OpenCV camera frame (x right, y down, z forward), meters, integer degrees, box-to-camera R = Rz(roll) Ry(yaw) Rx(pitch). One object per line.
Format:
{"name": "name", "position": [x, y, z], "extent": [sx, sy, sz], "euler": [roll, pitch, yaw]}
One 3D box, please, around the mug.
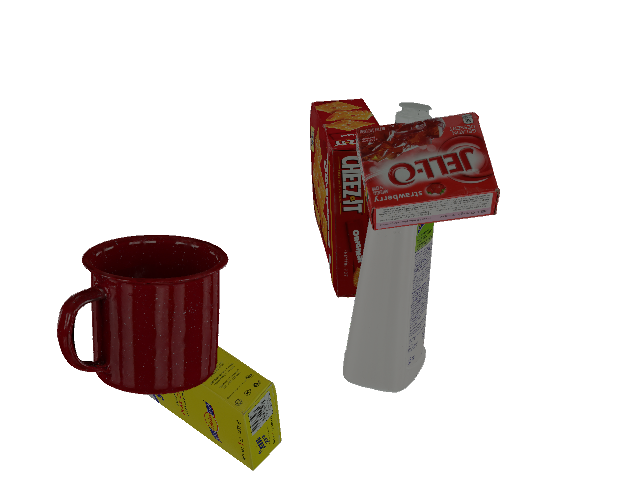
{"name": "mug", "position": [-0.116, 0.051, 0.689], "extent": [0.093, 0.081, 0.117], "euler": [19, 24, 41]}

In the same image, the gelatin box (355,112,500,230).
{"name": "gelatin box", "position": [0.073, -0.049, 0.742], "extent": [0.089, 0.073, 0.030], "euler": [-8, -36, -1]}

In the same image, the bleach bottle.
{"name": "bleach bottle", "position": [0.070, 0.002, 0.948], "extent": [0.068, 0.251, 0.102], "euler": [11, 19, 15]}

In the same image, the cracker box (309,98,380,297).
{"name": "cracker box", "position": [0.033, -0.053, 1.176], "extent": [0.072, 0.164, 0.214], "euler": [-4, 21, -3]}

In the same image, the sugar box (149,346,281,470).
{"name": "sugar box", "position": [-0.116, 0.118, 0.930], "extent": [0.176, 0.093, 0.048], "euler": [27, 54, 25]}
